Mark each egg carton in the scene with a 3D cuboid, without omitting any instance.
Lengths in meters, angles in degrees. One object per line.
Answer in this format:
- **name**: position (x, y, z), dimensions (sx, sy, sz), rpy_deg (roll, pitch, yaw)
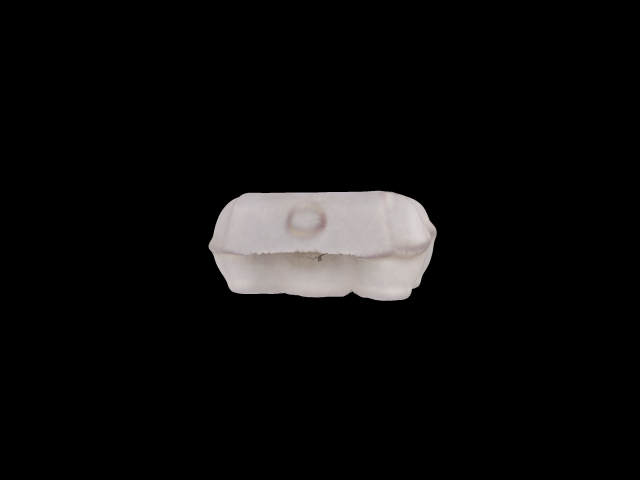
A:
- **egg carton**: position (0.004, 0.001, 0.400), dimensions (0.150, 0.069, 0.107), rpy_deg (1, 4, 16)
